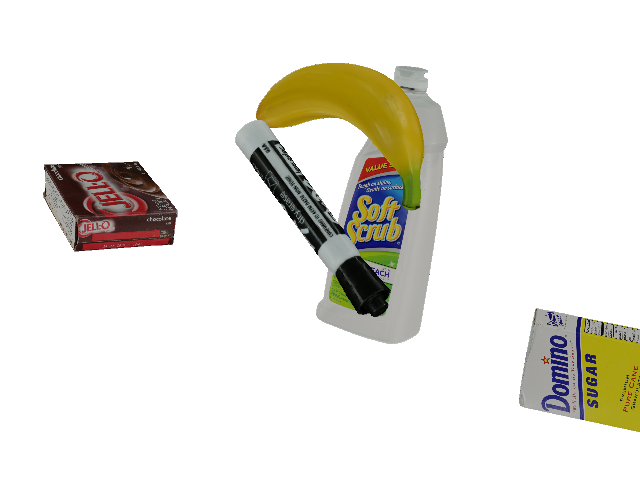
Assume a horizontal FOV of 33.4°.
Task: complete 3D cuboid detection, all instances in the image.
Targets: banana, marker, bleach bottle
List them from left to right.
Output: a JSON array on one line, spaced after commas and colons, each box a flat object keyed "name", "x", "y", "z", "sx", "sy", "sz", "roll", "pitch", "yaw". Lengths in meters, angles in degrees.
[{"name": "marker", "x": -0.004, "y": -0.011, "z": 0.522, "sx": 0.020, "sy": 0.121, "sz": 0.020, "roll": -29, "pitch": -26, "yaw": -16}, {"name": "banana", "x": 0.013, "y": -0.085, "z": 0.710, "sx": 0.037, "sy": 0.070, "sz": 0.198, "roll": 21, "pitch": 9, "yaw": -36}, {"name": "bleach bottle", "x": 0.061, "y": -0.036, "z": 0.992, "sx": 0.103, "sy": 0.251, "sz": 0.067, "roll": 17, "pitch": 20, "yaw": 31}]

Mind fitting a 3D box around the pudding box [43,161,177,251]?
[{"name": "pudding box", "x": -0.188, "y": -0.032, "z": 0.941, "sx": 0.089, "sy": 0.039, "sz": 0.114, "roll": -3, "pitch": 26, "yaw": -29}]

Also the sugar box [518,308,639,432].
[{"name": "sugar box", "x": 0.282, "y": 0.129, "z": 1.009, "sx": 0.176, "sy": 0.093, "sz": 0.048, "roll": 9, "pitch": 22, "yaw": 10}]
